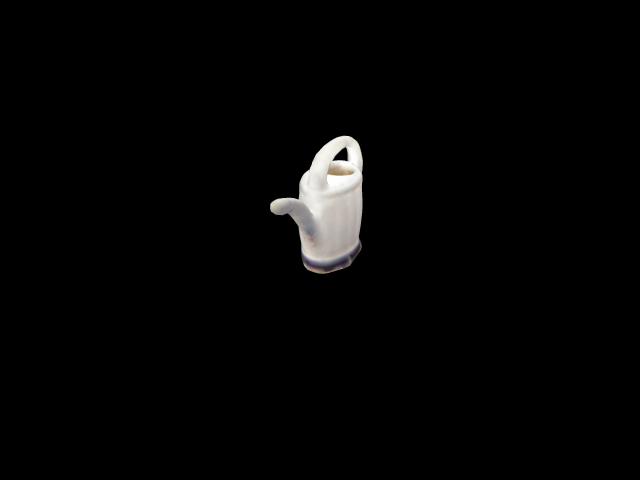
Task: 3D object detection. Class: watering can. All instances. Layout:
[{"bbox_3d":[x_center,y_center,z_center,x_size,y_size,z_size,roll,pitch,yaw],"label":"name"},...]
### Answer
[{"bbox_3d":[0.003,-0.043,0.850,0.104,0.220,0.354,10,29,20],"label":"watering can"}]
